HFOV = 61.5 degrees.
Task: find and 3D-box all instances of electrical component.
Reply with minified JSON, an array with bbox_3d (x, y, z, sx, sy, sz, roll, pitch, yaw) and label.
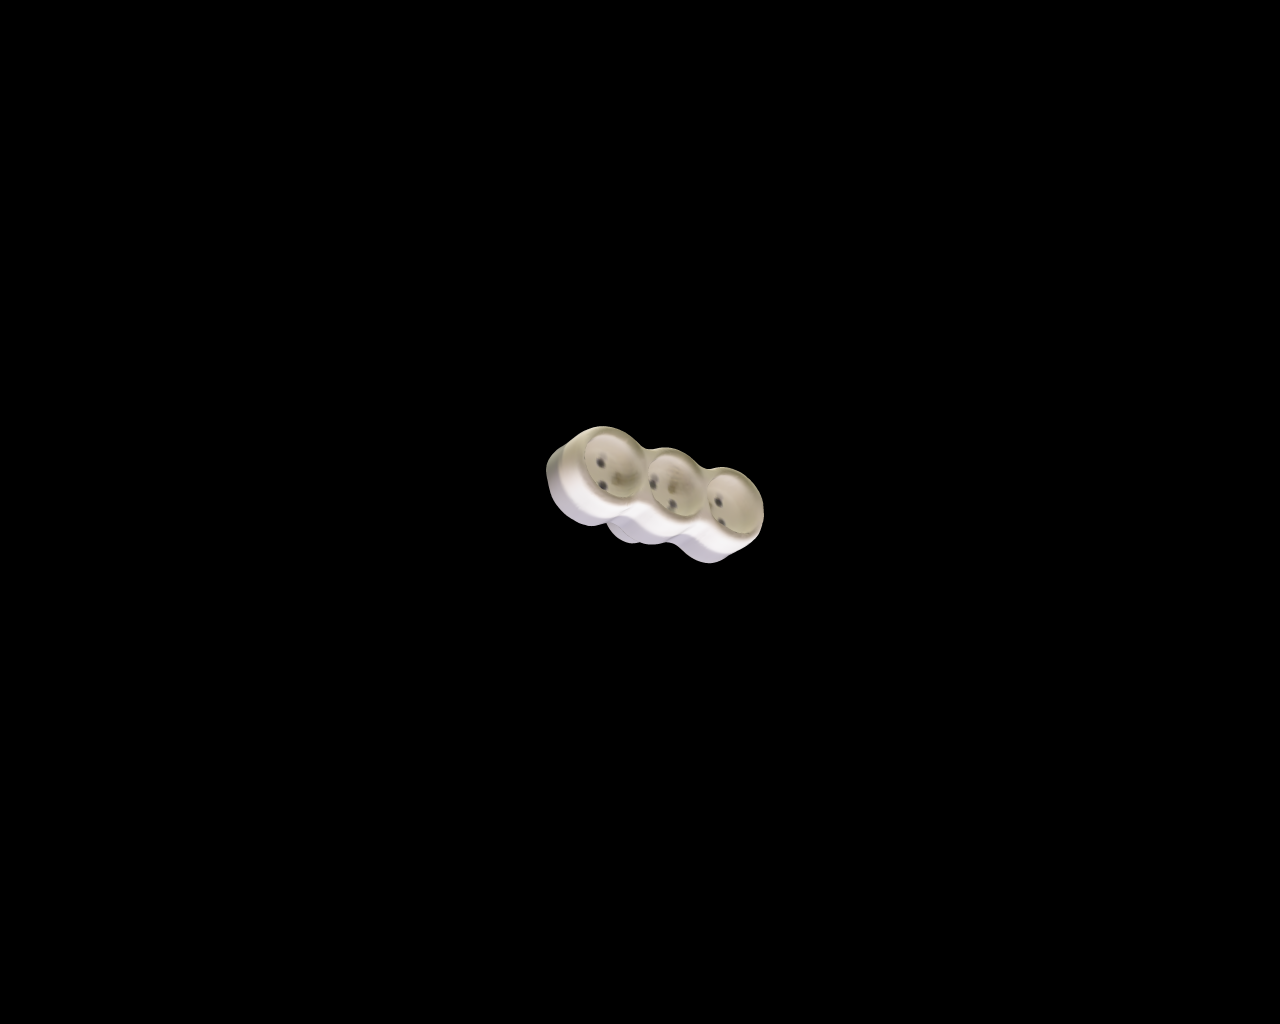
[{"bbox_3d":[0.001,-0.003,0.650,0.138,0.052,0.073,18,-32,-31],"label":"electrical component"}]
